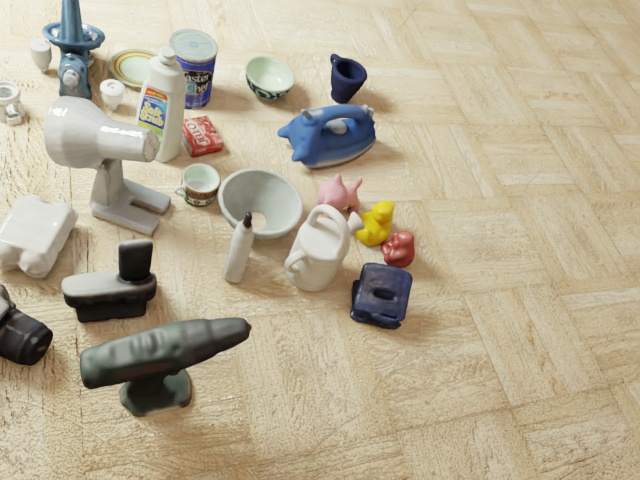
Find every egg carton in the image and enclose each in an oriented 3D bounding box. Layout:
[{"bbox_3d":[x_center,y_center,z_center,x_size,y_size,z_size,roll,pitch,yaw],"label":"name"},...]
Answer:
[{"bbox_3d":[-0.487,-0.008,0.976,0.107,0.069,0.150,16,52,-8],"label":"egg carton"}]

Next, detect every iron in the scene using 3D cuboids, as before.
[{"bbox_3d":[0.042,-0.257,1.296,0.259,0.141,0.118,-16,62,-28],"label":"iron"}]

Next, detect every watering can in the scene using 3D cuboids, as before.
[{"bbox_3d":[0.008,0.002,1.066,0.101,0.194,0.173,31,52,4],"label":"watering can"}]

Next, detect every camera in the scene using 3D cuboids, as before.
[{"bbox_3d":[-0.485,0.142,0.850,0.137,0.100,0.143,26,51,0],"label":"camera"}]

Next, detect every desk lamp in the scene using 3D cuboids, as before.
[{"bbox_3d":[-0.368,-0.138,1.018,0.203,0.213,0.118,20,52,-5],"label":"desk lamp"}]

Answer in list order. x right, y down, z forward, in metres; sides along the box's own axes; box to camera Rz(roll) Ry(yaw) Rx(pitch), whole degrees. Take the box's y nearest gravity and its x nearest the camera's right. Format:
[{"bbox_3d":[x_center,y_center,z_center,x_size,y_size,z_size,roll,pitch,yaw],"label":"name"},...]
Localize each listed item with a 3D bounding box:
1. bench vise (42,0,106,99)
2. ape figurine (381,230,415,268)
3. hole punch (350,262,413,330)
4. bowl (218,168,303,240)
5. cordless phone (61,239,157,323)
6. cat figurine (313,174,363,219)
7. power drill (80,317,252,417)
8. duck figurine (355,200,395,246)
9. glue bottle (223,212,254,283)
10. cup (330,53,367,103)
[{"bbox_3d":[-0.490,-0.410,1.165,0.122,0.219,0.207,-16,63,-28],"label":"bench vise"},{"bbox_3d":[0.166,0.013,1.180,0.076,0.092,0.078,38,52,9],"label":"ape figurine"},{"bbox_3d":[0.119,0.108,1.096,0.109,0.091,0.101,14,52,-9],"label":"hole punch"},{"bbox_3d":[-0.121,-0.059,1.139,0.168,0.074,0.167,10,53,-13],"label":"bowl"},{"bbox_3d":[-0.335,0.050,0.915,0.148,0.185,0.094,-9,59,-24],"label":"cordless phone"},{"bbox_3d":[0.039,-0.094,1.194,0.128,0.117,0.067,-26,67,-32],"label":"cat figurine"},{"bbox_3d":[-0.227,0.185,0.843,0.230,0.208,0.075,-8,59,-24],"label":"power drill"},{"bbox_3d":[0.122,-0.044,1.208,0.077,0.086,0.105,38,52,9],"label":"duck figurine"},{"bbox_3d":[-0.140,0.004,1.025,0.037,0.173,0.078,11,53,-12],"label":"glue bottle"},{"bbox_3d":[0.054,-0.399,1.431,0.092,0.095,0.117,-27,68,-32],"label":"cup"}]
